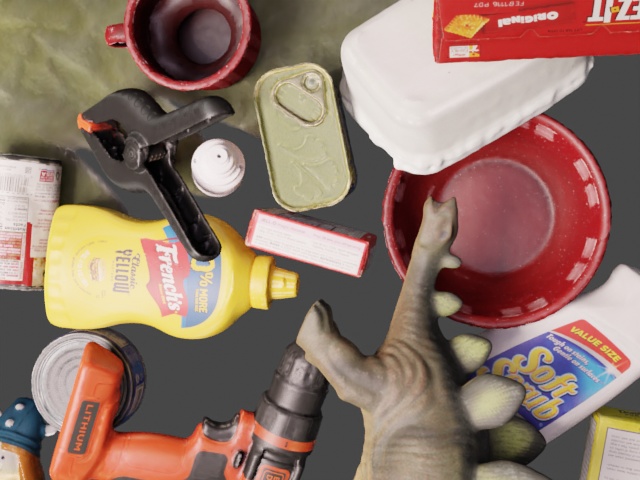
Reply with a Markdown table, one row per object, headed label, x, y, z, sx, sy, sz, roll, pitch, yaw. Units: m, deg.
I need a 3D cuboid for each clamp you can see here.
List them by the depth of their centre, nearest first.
| label | x | y | z | sx | sy | sz | roll | pitch | yaw |
| --- | --- | --- | --- | --- | --- | --- | --- | --- | --- |
| clamp | -0.122 | -0.055 | 0.789 | 0.172 | 0.039 | 0.120 | 19 | 108 | 46 |

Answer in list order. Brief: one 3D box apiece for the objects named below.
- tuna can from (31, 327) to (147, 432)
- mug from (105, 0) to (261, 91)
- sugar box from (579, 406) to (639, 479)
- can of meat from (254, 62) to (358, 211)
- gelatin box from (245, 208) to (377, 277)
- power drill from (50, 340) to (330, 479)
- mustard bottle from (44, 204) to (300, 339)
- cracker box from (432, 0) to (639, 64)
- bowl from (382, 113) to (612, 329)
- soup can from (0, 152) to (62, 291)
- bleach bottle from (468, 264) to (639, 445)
| label | x | y | z | sx | sy | sz | roll | pitch | yaw |
| --- | --- | --- | --- | --- | --- | --- | --- | --- | --- |
| tuna can | -0.183 | 0.113 | 0.846 | 0.086 | 0.033 | 0.086 | 0 | 93 | 8 |
| mug | -0.101 | -0.154 | 0.796 | 0.117 | 0.081 | 0.093 | -6 | 93 | 8 |
| sugar box | 0.234 | 0.219 | 0.792 | 0.093 | 0.048 | 0.176 | 10 | 98 | 7 |
| can of meat | -0.007 | -0.074 | 0.787 | 0.057 | 0.084 | 0.102 | -11 | 92 | 8 |
| gelatin box | -0.005 | 0.001 | 0.796 | 0.089 | 0.073 | 0.030 | 15 | 95 | 6 |
| power drill | -0.095 | 0.138 | 0.801 | 0.187 | 0.057 | 0.184 | 18 | 99 | -9 |
| mustard bottle | -0.111 | 0.027 | 0.820 | 0.191 | 0.058 | 0.096 | 5 | 89 | 7 |
| cracker box | 0.155 | -0.222 | 0.712 | 0.164 | 0.072 | 0.213 | -2 | 56 | 7 |
| bowl | 0.128 | -0.017 | 0.785 | 0.162 | 0.055 | 0.162 | 0 | 91 | 9 |
| soup can | -0.239 | -0.016 | 0.829 | 0.068 | 0.068 | 0.102 | 7 | 93 | 7 |
| bleach bottle | 0.163 | 0.089 | 0.786 | 0.251 | 0.068 | 0.102 | -35 | 87 | 6 |
